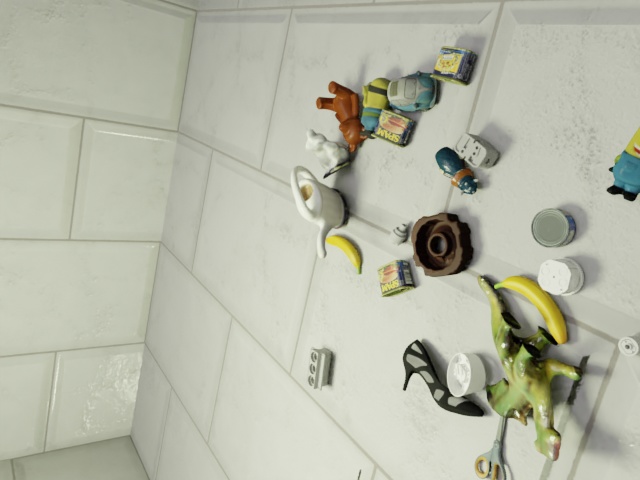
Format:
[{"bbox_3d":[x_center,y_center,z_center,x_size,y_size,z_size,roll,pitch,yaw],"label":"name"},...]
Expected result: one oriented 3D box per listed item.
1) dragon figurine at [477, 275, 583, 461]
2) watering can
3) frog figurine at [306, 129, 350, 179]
[{"bbox_3d":[0.425,0.290,1.153,0.122,0.238,0.419,7,30,-20],"label":"dragon figurine"},{"bbox_3d":[0.005,-0.082,1.637,0.103,0.354,0.223,-33,-29,28],"label":"watering can"},{"bbox_3d":[0.021,-0.297,1.685,0.123,0.159,0.137,-30,1,-6],"label":"frog figurine"}]
